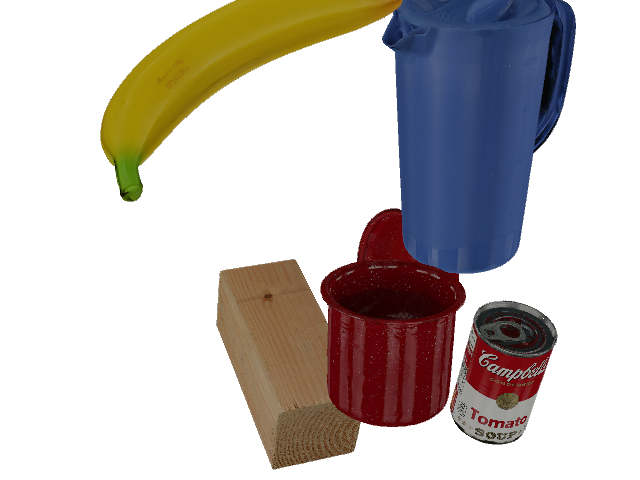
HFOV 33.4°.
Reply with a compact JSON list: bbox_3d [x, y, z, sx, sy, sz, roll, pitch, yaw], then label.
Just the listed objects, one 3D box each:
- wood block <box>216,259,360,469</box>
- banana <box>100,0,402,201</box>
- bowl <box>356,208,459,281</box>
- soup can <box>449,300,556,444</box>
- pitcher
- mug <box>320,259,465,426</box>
[{"bbox_3d":[-0.036,0.124,1.113,0.090,0.090,0.206,-9,42,-18],"label":"wood block"},{"bbox_3d":[-0.045,-0.091,0.554,0.070,0.197,0.037,40,-24,21],"label":"banana"},{"bbox_3d":[0.113,0.039,1.237,0.055,0.162,0.161,-9,-6,40],"label":"bowl"},{"bbox_3d":[0.150,0.110,0.885,0.068,0.102,0.068,6,35,-5],"label":"soup can"},{"bbox_3d":[0.137,-0.100,0.935,0.149,0.243,0.145,7,32,13],"label":"pitcher"},{"bbox_3d":[0.049,0.063,0.708,0.093,0.081,0.117,8,24,16],"label":"mug"}]
